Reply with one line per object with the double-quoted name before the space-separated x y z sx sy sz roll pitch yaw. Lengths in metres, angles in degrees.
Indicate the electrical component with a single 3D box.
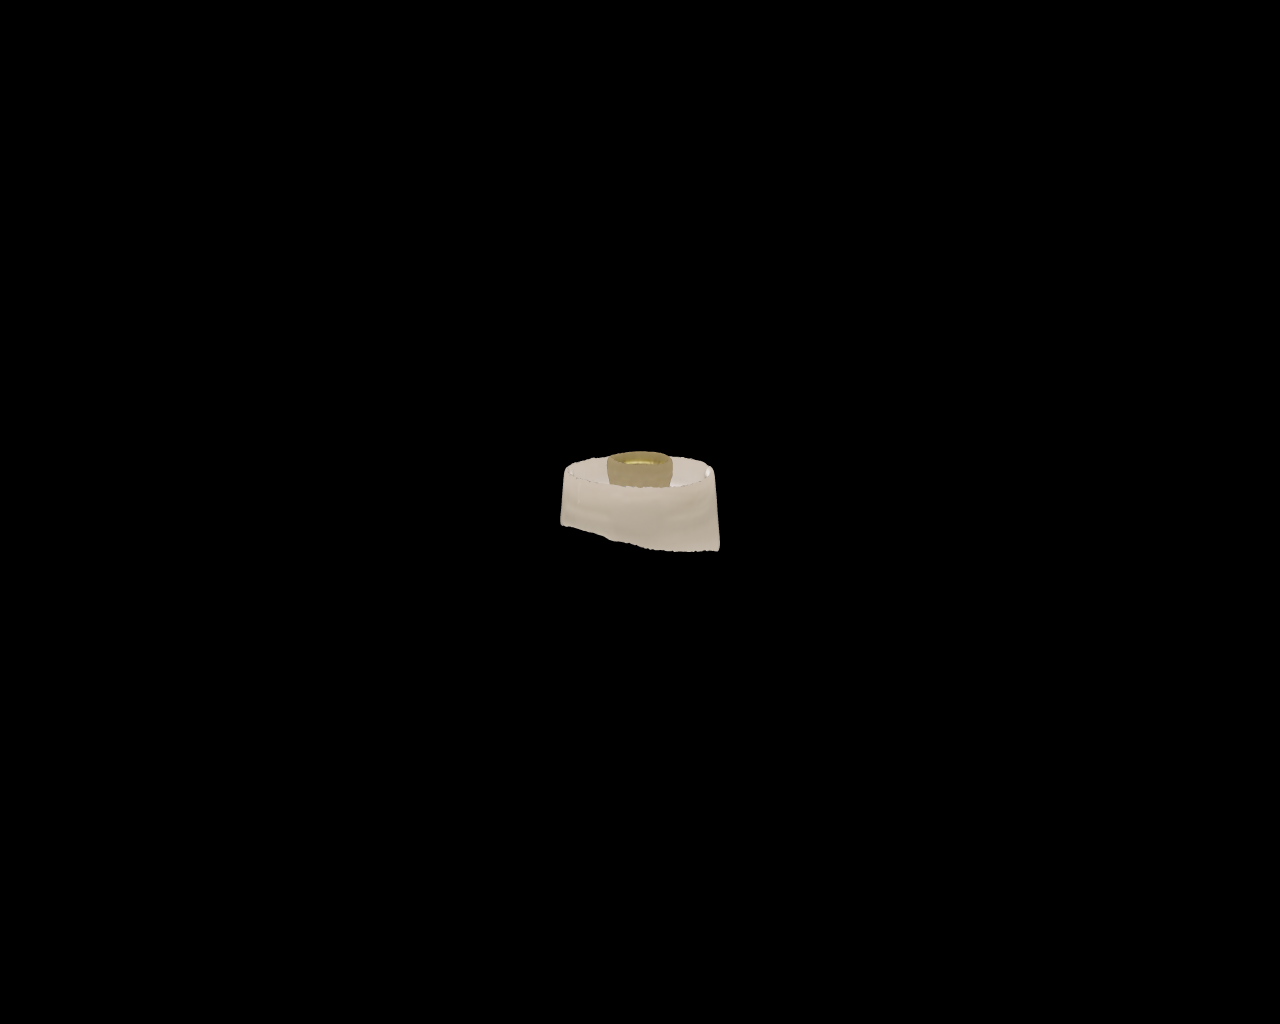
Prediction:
"electrical component" 0.001 -0.003 0.650 0.099 0.064 0.099 0 15 0
